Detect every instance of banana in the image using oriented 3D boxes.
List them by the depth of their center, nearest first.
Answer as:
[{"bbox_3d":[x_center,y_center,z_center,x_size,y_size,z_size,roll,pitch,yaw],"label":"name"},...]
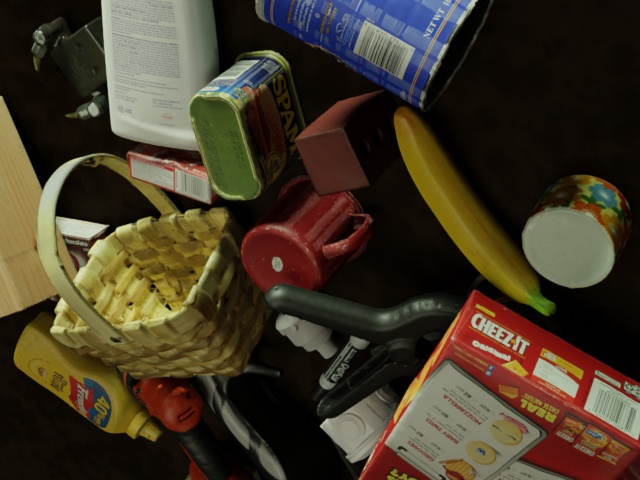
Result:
[{"bbox_3d":[0.119,-0.022,0.847,0.198,0.037,0.070,52,163,1],"label":"banana"}]

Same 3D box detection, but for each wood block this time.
[{"bbox_3d":[-0.336,-0.028,1.074,0.090,0.090,0.206,-19,96,35],"label":"wood block"}]

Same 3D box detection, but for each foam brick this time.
[{"bbox_3d":[0.026,-0.078,0.850,0.051,0.078,0.053,-8,116,38],"label":"foam brick"}]

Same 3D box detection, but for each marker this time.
[{"bbox_3d":[0.019,0.123,1.040,0.020,0.020,0.121,37,134,4],"label":"marker"}]

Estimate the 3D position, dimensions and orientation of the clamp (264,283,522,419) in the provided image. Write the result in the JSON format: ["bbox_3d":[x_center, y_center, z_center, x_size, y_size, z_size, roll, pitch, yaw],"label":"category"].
[{"bbox_3d":[0.069,0.094,0.915,0.210,0.036,0.164,-4,133,11],"label":"clamp"}]

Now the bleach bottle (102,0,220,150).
[{"bbox_3d":[-0.128,-0.202,0.871,0.103,0.068,0.251,10,123,11],"label":"bleach bottle"}]

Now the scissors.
[{"bbox_3d":[0.132,0.086,0.943,0.096,0.016,0.202,43,134,-1],"label":"scissors"}]

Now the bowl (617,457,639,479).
[{"bbox_3d":[0.294,0.203,0.896,0.162,0.055,0.162,17,129,22],"label":"bowl"}]

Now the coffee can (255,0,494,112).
[{"bbox_3d":[0.040,-0.170,0.758,0.140,0.102,0.103,31,133,9],"label":"coffee can"}]

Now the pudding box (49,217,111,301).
[{"bbox_3d":[-0.266,0.023,1.137,0.114,0.039,0.090,7,124,28],"label":"pudding box"}]

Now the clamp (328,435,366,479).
[{"bbox_3d":[0.044,0.279,1.076,0.171,0.039,0.120,36,96,-17],"label":"clamp"}]

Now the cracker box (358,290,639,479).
[{"bbox_3d":[0.145,0.163,0.870,0.164,0.072,0.214,29,134,5],"label":"cracker box"}]

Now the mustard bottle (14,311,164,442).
[{"bbox_3d":[-0.259,0.167,1.224,0.191,0.058,0.096,35,135,6],"label":"mustard bottle"}]

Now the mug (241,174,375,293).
[{"bbox_3d":[-0.006,0.001,0.925,0.117,0.081,0.093,-5,118,35],"label":"mug"}]

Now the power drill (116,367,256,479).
[{"bbox_3d":[-0.148,0.199,1.149,0.185,0.057,0.187,31,154,57],"label":"power drill"}]

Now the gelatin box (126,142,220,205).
[{"bbox_3d":[-0.114,-0.072,0.948,0.089,0.073,0.030,19,129,21],"label":"gelatin box"}]

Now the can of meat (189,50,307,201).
[{"bbox_3d":[-0.059,-0.094,0.889,0.058,0.083,0.102,3,122,31],"label":"can of meat"}]

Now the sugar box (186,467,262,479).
[{"bbox_3d":[-0.086,0.343,1.249,0.094,0.048,0.176,-5,117,35],"label":"sugar box"}]
